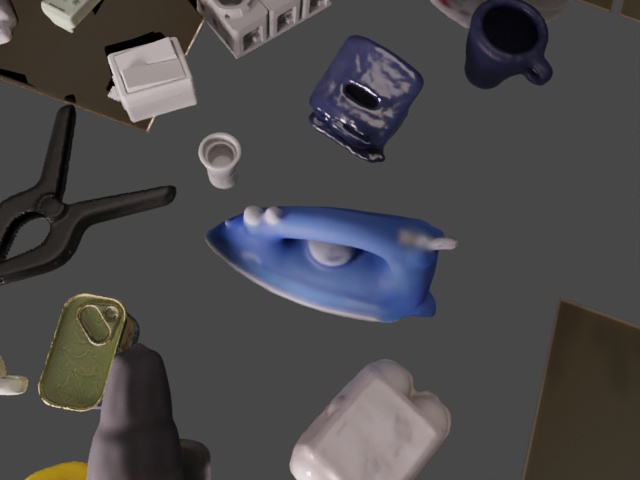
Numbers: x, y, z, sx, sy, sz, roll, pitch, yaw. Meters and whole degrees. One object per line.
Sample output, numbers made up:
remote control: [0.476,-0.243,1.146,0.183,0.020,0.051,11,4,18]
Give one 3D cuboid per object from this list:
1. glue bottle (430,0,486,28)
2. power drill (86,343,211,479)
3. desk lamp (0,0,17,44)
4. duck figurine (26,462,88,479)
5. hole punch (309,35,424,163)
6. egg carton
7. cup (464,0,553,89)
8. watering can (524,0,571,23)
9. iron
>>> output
glue bottle: [0.187,-0.333,0.681,0.078,0.173,0.037,36,73,7]
power drill: [-0.135,0.210,0.456,0.075,0.208,0.229,-1,72,-6]
desk lamp: [-0.394,-0.299,0.590,0.203,0.213,0.118,-25,76,-13]
duck figurine: [-0.227,0.238,0.502,0.104,0.086,0.077,12,71,-2]
hole punch: [0.051,-0.159,0.655,0.108,0.091,0.101,33,72,5]
egg carton: [0.049,0.193,0.553,0.107,0.069,0.150,41,73,8]
cup: [0.221,-0.217,0.688,0.092,0.095,0.117,-36,79,-15]
watering can: [0.291,-0.359,0.688,0.101,0.194,0.173,31,72,5]
iron: [0.005,0.002,0.572,0.258,0.141,0.119,10,72,-2]
